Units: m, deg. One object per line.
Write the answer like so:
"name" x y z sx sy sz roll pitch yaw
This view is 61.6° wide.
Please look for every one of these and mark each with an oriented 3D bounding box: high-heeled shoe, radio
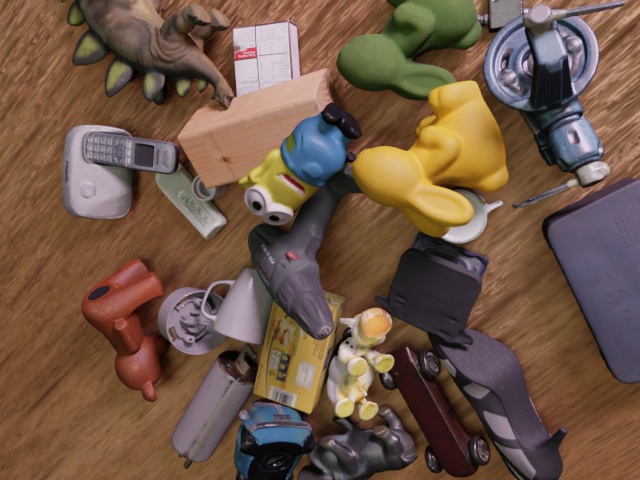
"high-heeled shoe" 0.232 0.225 0.745 0.249 0.086 0.145 43 145 28
"radio" 0.378 0.051 0.657 0.131 0.073 0.229 -26 88 20

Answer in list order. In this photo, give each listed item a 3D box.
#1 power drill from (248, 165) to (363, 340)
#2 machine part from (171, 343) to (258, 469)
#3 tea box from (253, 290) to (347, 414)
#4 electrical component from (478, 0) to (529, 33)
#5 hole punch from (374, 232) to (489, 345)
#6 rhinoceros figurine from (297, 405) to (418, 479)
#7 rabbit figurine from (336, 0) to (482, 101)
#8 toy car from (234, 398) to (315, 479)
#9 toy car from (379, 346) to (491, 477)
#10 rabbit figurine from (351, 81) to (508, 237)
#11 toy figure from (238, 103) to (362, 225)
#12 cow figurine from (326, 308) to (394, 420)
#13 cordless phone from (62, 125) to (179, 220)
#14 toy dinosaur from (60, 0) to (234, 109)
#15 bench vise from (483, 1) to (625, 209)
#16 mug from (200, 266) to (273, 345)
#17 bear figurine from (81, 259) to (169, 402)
"power drill" -0.001 -0.002 0.720 0.232 0.086 0.207 36 101 53
"machine part" -0.167 0.263 0.852 0.079 0.079 0.243 33 106 10
"tea box" -0.030 0.156 0.798 0.098 0.068 0.169 18 101 12
"electrical component" 0.234 -0.298 0.679 0.094 0.021 0.063 -3 96 18
"hole punch" 0.158 0.060 0.726 0.142 0.092 0.115 22 120 12
"rhinoceros figurine" 0.050 0.322 0.800 0.190 0.073 0.112 -26 100 17
"rabbit figurine" 0.105 -0.247 0.680 0.170 0.121 0.159 -40 106 4
"toy car" -0.076 0.297 0.814 0.109 0.103 0.161 6 127 -16
"toy car" 0.160 0.239 0.760 0.089 0.053 0.202 -32 86 39
"rabbit figurine" 0.126 -0.083 0.646 0.173 0.122 0.162 -18 84 -12
"toy figure" -0.022 -0.089 0.665 0.082 0.089 0.180 47 119 5
"cow figurine" 0.054 0.162 0.767 0.068 0.098 0.167 8 106 -23
"cordless phone" -0.302 -0.098 0.837 0.184 0.089 0.146 10 100 16
"toy dinosaur" -0.290 -0.327 0.797 0.472 0.105 0.198 45 112 17
"bench vise" 0.252 -0.167 0.589 0.129 0.240 0.223 -12 78 21
"mug" -0.117 0.091 0.806 0.109 0.081 0.107 21 83 -8
"bear figurine" -0.290 0.150 0.867 0.132 0.120 0.195 -35 118 -21
